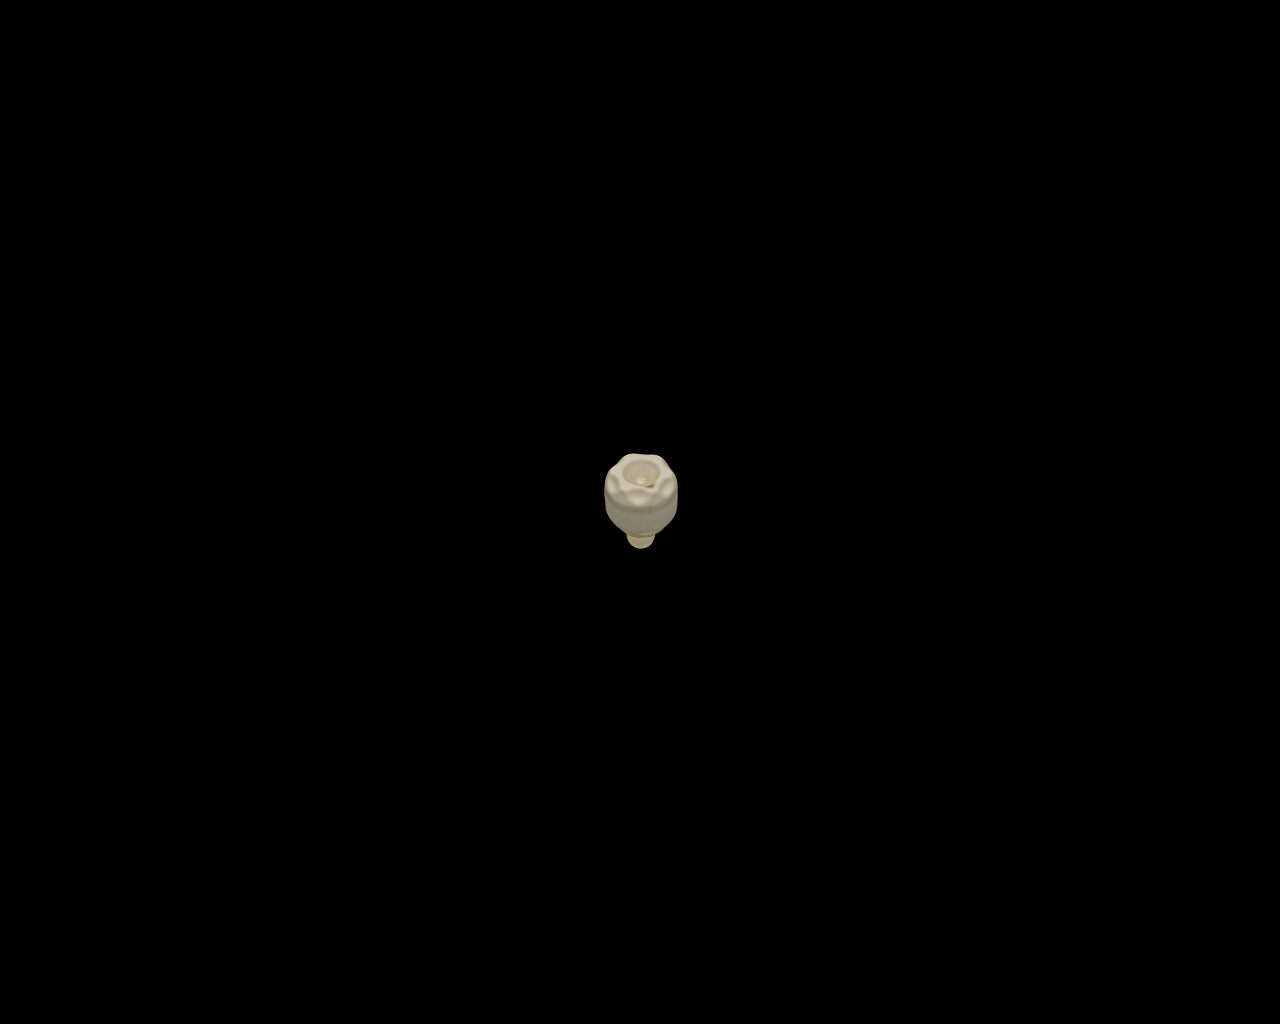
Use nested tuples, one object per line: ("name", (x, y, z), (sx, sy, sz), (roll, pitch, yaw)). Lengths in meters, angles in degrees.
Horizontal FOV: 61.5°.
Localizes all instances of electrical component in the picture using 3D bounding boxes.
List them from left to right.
("electrical component", (0.001, -0.003, 0.650), (0.043, 0.062, 0.043), (0, 45, 0))
